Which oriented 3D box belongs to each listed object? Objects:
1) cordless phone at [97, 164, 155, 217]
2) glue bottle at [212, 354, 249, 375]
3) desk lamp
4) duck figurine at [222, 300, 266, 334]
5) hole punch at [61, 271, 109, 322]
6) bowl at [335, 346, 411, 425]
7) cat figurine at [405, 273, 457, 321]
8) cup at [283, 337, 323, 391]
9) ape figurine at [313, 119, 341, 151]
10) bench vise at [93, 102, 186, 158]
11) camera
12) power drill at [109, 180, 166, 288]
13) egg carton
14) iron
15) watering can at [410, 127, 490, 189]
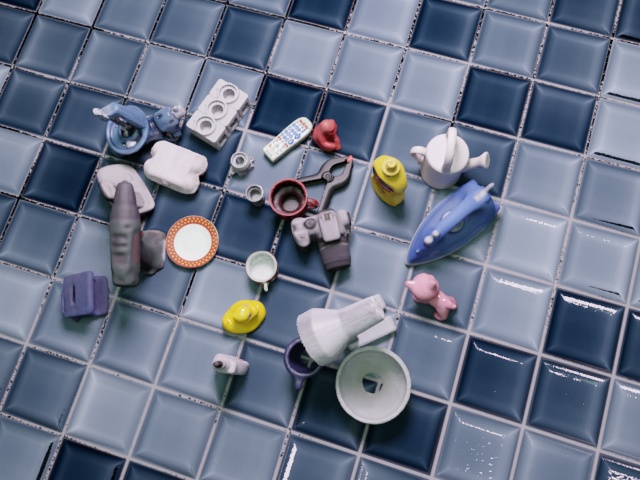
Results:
[{"bbox_3d":[-0.480,-0.128,1.354,0.094,0.185,0.147,-35,78,-5],"label":"cordless phone"},{"bbox_3d":[-0.207,0.274,1.258,0.078,0.173,0.037,13,79,6],"label":"glue bottle"},{"bbox_3d":[0.061,0.184,1.244,0.203,0.213,0.118,-25,77,-2],"label":"desk lamp"},{"bbox_3d":[-0.181,0.175,1.323,0.104,0.086,0.077,-23,77,-2],"label":"duck figurine"},{"bbox_3d":[-0.563,0.133,1.349,0.101,0.091,0.108,-7,77,2],"label":"hole punch"},{"bbox_3d":[0.118,0.323,1.282,0.167,0.075,0.167,-1,78,3],"label":"bowl"},{"bbox_3d":[0.254,0.122,1.297,0.127,0.118,0.067,36,82,10],"label":"cat figurine"},{"bbox_3d":[-0.035,0.279,1.289,0.091,0.095,0.118,10,78,5],"label":"cup"},{"bbox_3d":[0.018,-0.265,1.406,0.076,0.092,0.078,20,79,7],"label":"ape figurine"},{"bbox_3d":[-0.438,-0.293,1.369,0.207,0.220,0.121,-40,78,-6],"label":"bench vise"},{"bbox_3d":[0.012,0.005,1.343,0.143,0.101,0.137,-13,77,0],"label":"camera"},{"bbox_3d":[-0.422,0.000,1.311,0.075,0.208,0.230,-1,78,3],"label":"power drill"},{"bbox_3d":[-0.357,-0.179,1.418,0.150,0.069,0.107,21,80,7],"label":"egg carton"},{"bbox_3d":[0.299,-0.037,1.317,0.258,0.141,0.118,-41,79,-6],"label":"iron"},{"bbox_3d":[0.300,-0.195,1.324,0.173,0.194,0.101,-10,77,1],"label":"watering can"}]
